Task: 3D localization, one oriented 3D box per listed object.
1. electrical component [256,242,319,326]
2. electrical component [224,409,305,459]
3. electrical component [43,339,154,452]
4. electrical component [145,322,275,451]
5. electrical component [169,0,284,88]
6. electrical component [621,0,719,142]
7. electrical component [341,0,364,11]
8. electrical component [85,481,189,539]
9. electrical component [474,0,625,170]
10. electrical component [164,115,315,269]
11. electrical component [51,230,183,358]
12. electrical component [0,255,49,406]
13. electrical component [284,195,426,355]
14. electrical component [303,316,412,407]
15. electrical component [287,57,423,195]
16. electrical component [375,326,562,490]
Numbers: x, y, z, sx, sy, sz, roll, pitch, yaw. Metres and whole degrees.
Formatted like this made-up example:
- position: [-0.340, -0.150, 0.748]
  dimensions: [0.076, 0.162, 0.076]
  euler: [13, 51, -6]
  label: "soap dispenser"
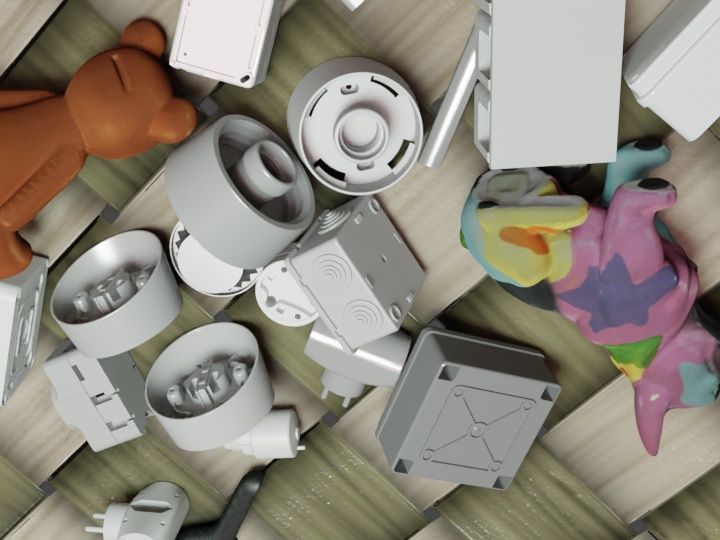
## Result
- position: [-0.050, 0.009, 0.841]
  dimensions: [0.055, 0.047, 0.055]
  euler: [3, 113, 7]
  label: "electrical component"
- position: [-0.086, 0.138, 0.903]
  dimensions: [0.078, 0.040, 0.040]
  euler: [-4, 112, 10]
  label: "electrical component"
- position: [-0.219, 0.100, 0.900]
  dimensions: [0.056, 0.050, 0.089]
  euler: [-21, 108, 16]
  label: "electrical component"
- position: [-0.119, 0.095, 0.861]
  dimensions: [0.099, 0.099, 0.064]
  euler: [-16, 116, 14]
  label: "electrical component"
- position: [-0.090, -0.184, 0.762]
  dimensions: [0.062, 0.061, 0.096]
  euler: [16, 106, 1]
  label: "electrical component"
- position: [0.233, -0.152, 0.717]
  dimensions: [0.057, 0.078, 0.113]
  euler: [37, 112, -11]
  label: "electrical component"
- position: [0.009, -0.223, 0.700]
  dimensions: [0.089, 0.050, 0.056]
  euler: [-40, 104, 22]
  label: "electrical component"
- position: [-0.197, 0.222, 0.933]
  dimensions: [0.079, 0.077, 0.043]
  euler: [3, 113, 7]
  label: "electrical component"
- position: [0.127, -0.151, 0.735]
  dimensions: [0.089, 0.061, 0.150]
  euler: [-4, 112, -4]
  label: "electrical component"
- position: [-0.080, -0.062, 0.777]
  dimensions: [0.060, 0.108, 0.108]
  euler: [-34, 104, 30]
  label: "electrical component"
- position: [-0.190, 0.021, 0.841]
  dimensions: [0.099, 0.099, 0.064]
  euler: [-17, 115, 15]
  label: "electrical component"
- position: [-0.300, 0.043, 0.874]
  dimensions: [0.057, 0.078, 0.113]
  euler: [15, 114, -2]
  label: "electrical component"
- position: [0.000, 0.000, 0.803]
  dimensions: [0.048, 0.099, 0.099]
  euler: [-25, 107, 30]
  label: "electrical component"
- position: [-0.008, 0.075, 0.864]
  dimensions: [0.077, 0.043, 0.079]
  euler: [21, 115, -1]
  label: "electrical component"
- position: [-0.003, -0.105, 0.791]
  dimensions: [0.099, 0.064, 0.099]
  euler: [-2, 110, -6]
  label: "electrical component"
- position: [0.083, 0.109, 0.840]
  dimensions: [0.109, 0.056, 0.108]
  euler: [13, 115, -22]
  label: "electrical component"
